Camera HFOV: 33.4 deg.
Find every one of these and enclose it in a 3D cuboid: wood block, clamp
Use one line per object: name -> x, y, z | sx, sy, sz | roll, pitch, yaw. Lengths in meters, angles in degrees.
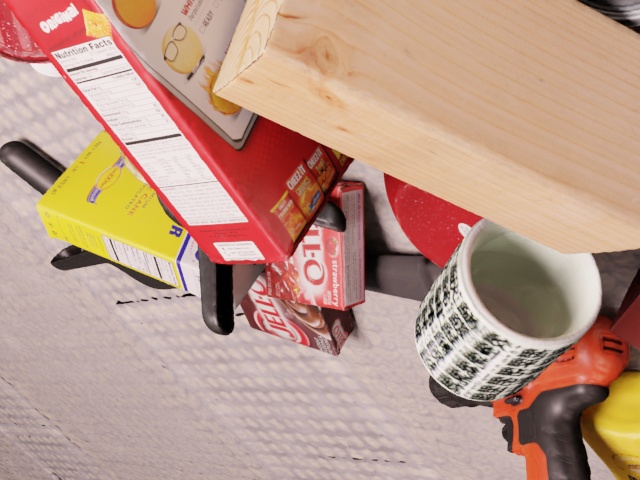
wood block -> 0.067, -0.073, 0.505 | 0.206, 0.091, 0.090 | 23, 169, -16
clamp -> -0.186, 0.002, 0.963 | 0.210, 0.036, 0.164 | 23, 147, 18
clamp -> -0.072, -0.018, 0.751 | 0.172, 0.120, 0.039 | 42, 178, 32

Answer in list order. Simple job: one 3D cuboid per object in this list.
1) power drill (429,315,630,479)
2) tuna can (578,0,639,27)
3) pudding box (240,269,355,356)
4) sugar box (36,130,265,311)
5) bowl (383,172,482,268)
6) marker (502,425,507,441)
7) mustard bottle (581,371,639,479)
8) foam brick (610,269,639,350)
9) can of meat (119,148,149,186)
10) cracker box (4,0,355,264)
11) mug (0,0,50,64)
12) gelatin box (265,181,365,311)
power drill -> 0.137, 0.154, 0.738 | 0.057, 0.187, 0.185 | 12, 159, -28
tuna can -> 0.135, -0.139, 0.480 | 0.086, 0.033, 0.086 | 24, 147, 17
pudding box -> -0.028, 0.039, 0.865 | 0.090, 0.039, 0.113 | 14, 143, 29
sugar box -> -0.119, -0.019, 0.820 | 0.176, 0.093, 0.048 | 18, 146, 24
bowl -> 0.098, -0.024, 0.649 | 0.162, 0.055, 0.162 | 24, 147, 16
marker -> 0.165, 0.130, 0.828 | 0.020, 0.020, 0.121 | 28, 148, 10
mustard bottle -> 0.260, 0.176, 0.767 | 0.096, 0.058, 0.191 | -2, 134, 46
foam brick -> 0.222, 0.044, 0.630 | 0.078, 0.051, 0.053 | 30, 150, 7
can of meat -> -0.069, -0.071, 0.711 | 0.102, 0.083, 0.057 | 22, 147, 19
cracker box -> -0.056, -0.117, 0.561 | 0.072, 0.164, 0.213 | -5, 132, 43
mug -> -0.188, -0.175, 0.676 | 0.117, 0.093, 0.081 | 17, 140, 17
gelatin box -> -0.005, 0.001, 0.761 | 0.073, 0.030, 0.089 | 7, 104, 39
